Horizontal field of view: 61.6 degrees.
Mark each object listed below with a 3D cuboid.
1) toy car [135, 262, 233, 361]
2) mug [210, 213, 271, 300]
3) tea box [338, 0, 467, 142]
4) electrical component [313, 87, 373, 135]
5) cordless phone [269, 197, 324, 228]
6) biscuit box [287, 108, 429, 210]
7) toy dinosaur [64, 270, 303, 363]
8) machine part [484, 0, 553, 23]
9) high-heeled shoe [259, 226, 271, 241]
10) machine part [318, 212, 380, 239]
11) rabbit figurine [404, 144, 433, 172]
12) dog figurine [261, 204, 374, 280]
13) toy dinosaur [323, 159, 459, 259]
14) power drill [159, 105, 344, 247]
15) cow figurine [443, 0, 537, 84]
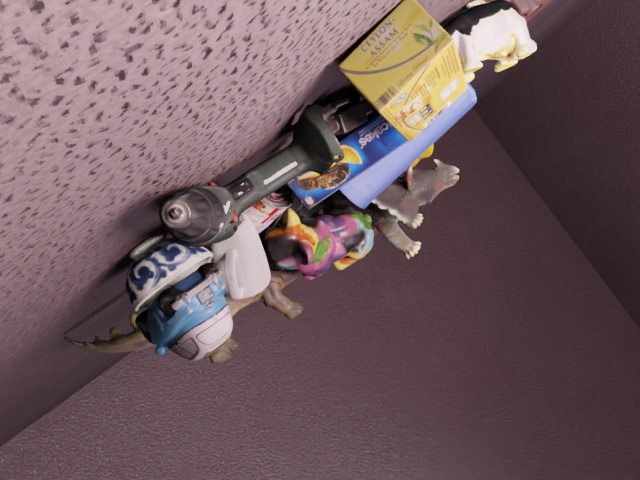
[{"bbox_3d":[-0.164,0.103,0.708,0.109,0.103,0.161,-38,-177,-39],"label":"toy car"},{"bbox_3d":[-0.120,0.024,0.747,0.081,0.107,0.110,-4,-149,9],"label":"mug"},{"bbox_3d":[0.096,-0.174,0.581,0.098,0.068,0.169,-42,166,13],"label":"tea box"},{"bbox_3d":[0.024,-0.159,0.666,0.102,0.045,0.078,-33,-154,-34],"label":"electrical component"},{"bbox_3d":[-0.098,-0.053,0.953,0.184,0.088,0.146,-25,176,-18],"label":"cordless phone"},{"bbox_3d":[0.044,-0.128,0.729,0.203,0.059,0.063,-34,-149,9],"label":"biscuit box"},{"bbox_3d":[-0.196,0.111,0.956,0.471,0.198,0.105,-28,179,-18],"label":"toy dinosaur"},{"bbox_3d":[0.278,-0.336,0.796,0.179,0.056,0.179,-37,-179,1],"label":"machine part"},{"bbox_3d":[-0.074,-0.004,1.065,0.249,0.145,0.086,-32,154,14],"label":"high-heeled shoe"},{"bbox_3d":[0.066,-0.081,1.296,0.201,0.201,0.087,-37,175,16],"label":"machine part"},{"bbox_3d":[0.165,-0.207,1.013,0.173,0.122,0.162,83,26,-60],"label":"rabbit figurine"},{"bbox_3d":[-0.002,-0.003,0.871,0.192,0.108,0.219,-22,172,2],"label":"dog figurine"},{"bbox_3d":[0.082,-0.069,1.061,0.405,0.192,0.131,0,-130,49],"label":"toy dinosaur"},{"bbox_3d":[-0.075,-0.061,0.604,0.207,0.086,0.232,-41,-178,-10],"label":"power drill"},{"bbox_3d":[0.182,-0.254,0.692,0.167,0.098,0.068,-18,-179,-10],"label":"cow figurine"}]
